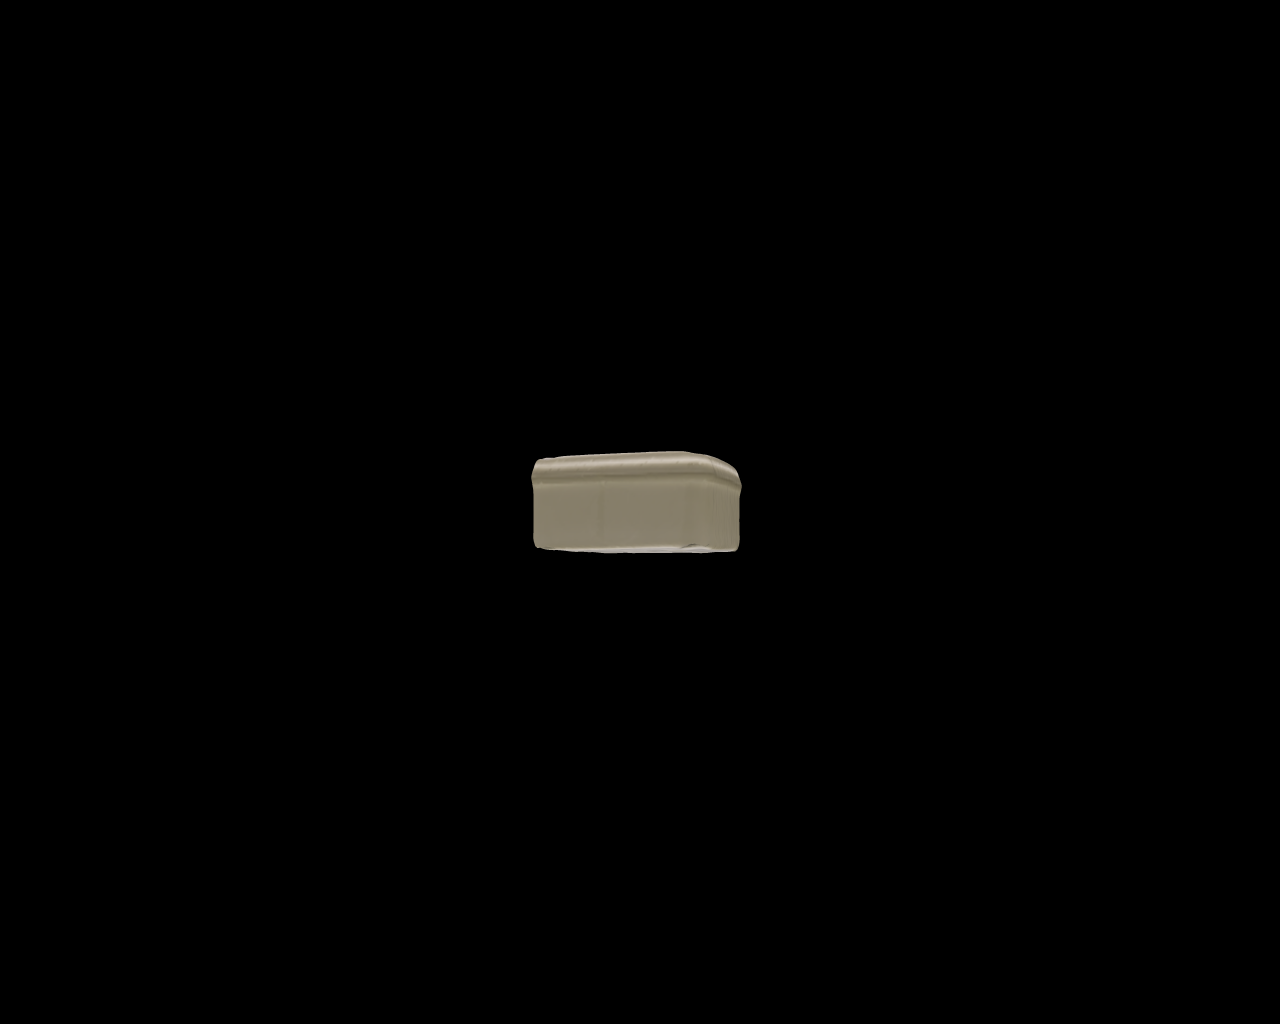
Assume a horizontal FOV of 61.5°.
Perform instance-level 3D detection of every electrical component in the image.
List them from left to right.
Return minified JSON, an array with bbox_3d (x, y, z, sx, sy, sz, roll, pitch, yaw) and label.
[{"bbox_3d":[0.001,-0.003,0.650,0.109,0.056,0.109,-1,-3,15],"label":"electrical component"}]
